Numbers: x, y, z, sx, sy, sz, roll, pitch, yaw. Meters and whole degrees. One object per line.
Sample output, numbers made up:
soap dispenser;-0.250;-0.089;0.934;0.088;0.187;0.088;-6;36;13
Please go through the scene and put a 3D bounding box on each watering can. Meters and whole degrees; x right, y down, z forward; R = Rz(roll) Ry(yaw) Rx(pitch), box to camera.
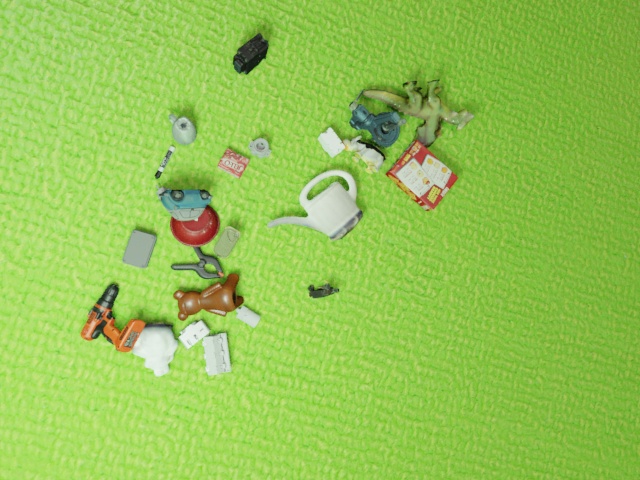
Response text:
watering can;0.005;-0.089;1.774;0.351;0.103;0.224;-41;94;-16

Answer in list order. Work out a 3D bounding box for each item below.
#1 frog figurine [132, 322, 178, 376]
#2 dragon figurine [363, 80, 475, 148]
frog figurine;-0.511;0.339;1.593;0.137;0.121;0.162;3;70;-32
dragon figurine;0.370;-0.462;1.922;0.410;0.122;0.242;-8;92;-5
